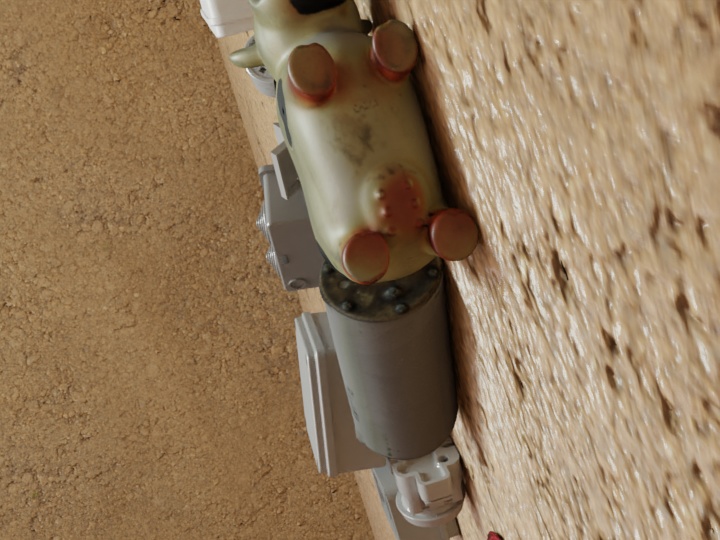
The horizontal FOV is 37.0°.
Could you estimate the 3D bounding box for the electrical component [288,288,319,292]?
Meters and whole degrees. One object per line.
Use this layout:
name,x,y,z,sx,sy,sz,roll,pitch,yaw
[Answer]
electrical component,-0.036,-0.028,0.980,0.089,0.050,0.055,-52,50,46

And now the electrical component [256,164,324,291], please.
electrical component,-0.017,-0.031,0.725,0.099,0.100,0.048,81,-178,-57

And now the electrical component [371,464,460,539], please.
electrical component,0.051,0.218,1.059,0.113,0.057,0.078,-128,20,-73

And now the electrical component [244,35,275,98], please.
electrical component,-0.082,-0.197,1.034,0.047,0.055,0.055,81,170,-78

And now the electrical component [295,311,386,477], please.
electrical component,-0.017,0.098,0.889,0.108,0.056,0.108,-122,26,-73

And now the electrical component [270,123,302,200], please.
electrical component,-0.013,-0.076,0.668,0.064,0.081,0.042,34,155,29

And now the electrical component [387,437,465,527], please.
electrical component,0.055,0.170,0.875,0.078,0.058,0.057,-118,14,-61

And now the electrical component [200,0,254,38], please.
electrical component,-0.106,-0.251,0.971,0.113,0.078,0.057,-123,19,-68
